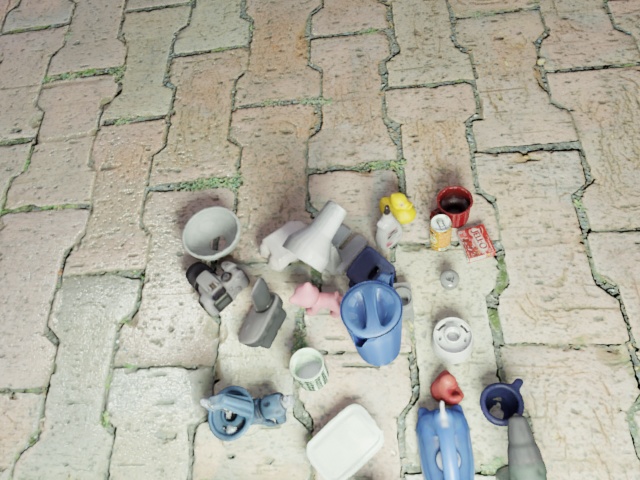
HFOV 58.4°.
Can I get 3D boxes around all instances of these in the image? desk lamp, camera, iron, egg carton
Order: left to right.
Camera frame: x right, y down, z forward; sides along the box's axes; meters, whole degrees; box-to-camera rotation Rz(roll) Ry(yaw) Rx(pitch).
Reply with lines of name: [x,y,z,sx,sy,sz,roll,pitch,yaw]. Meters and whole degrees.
camera: [-0.283,0.103,1.514,0.136,0.101,0.143,39,73,26]
egg carton: [-0.086,0.016,1.547,0.150,0.069,0.107,-34,61,-10]
desk lamp: [0.013,0.005,1.452,0.117,0.214,0.203,32,71,25]
iron: [0.268,0.465,1.188,0.118,0.142,0.258,-8,60,6]

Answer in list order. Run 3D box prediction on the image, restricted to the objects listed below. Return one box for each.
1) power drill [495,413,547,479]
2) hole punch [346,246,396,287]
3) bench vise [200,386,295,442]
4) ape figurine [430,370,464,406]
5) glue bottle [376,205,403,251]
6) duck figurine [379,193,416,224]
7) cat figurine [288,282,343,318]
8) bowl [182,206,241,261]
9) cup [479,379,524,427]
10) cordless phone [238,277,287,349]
power drill: [0.397,0.476,1.120,0.075,0.209,0.229,-10,59,5]
hole punch: [0.133,0.085,1.457,0.100,0.091,0.109,31,70,24]
bench vise: [-0.171,0.363,1.277,0.207,0.220,0.121,-29,60,-7]
ape figurine: [0.287,0.329,1.290,0.076,0.092,0.078,-4,60,8]
glue bottle: [0.175,-0.039,1.472,0.078,0.173,0.037,-42,62,-14]
duck figurine: [0.209,-0.097,1.550,0.104,0.086,0.077,25,68,22]
cat figurine: [-0.009,0.143,1.433,0.127,0.118,0.067,-1,61,10]
bowl: [-0.292,-0.007,1.593,0.167,0.075,0.167,-4,60,8]
cup: [0.400,0.358,1.252,0.091,0.095,0.118,36,72,26]
cordless phone: [-0.157,0.177,1.401,0.094,0.185,0.148,14,64,18]
